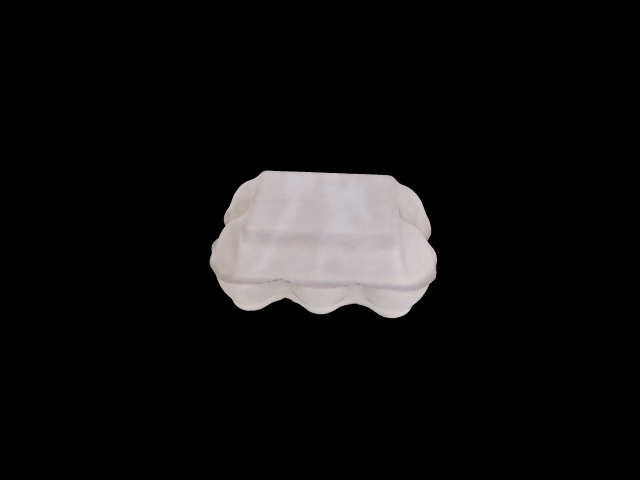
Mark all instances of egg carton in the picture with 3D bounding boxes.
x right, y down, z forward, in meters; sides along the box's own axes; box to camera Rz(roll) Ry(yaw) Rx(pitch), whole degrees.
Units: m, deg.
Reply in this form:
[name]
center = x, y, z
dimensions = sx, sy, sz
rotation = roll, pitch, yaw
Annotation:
[egg carton]
center = 0.004, 0.001, 0.400
dimensions = 0.150, 0.069, 0.107
rotation = 2, 36, 2
